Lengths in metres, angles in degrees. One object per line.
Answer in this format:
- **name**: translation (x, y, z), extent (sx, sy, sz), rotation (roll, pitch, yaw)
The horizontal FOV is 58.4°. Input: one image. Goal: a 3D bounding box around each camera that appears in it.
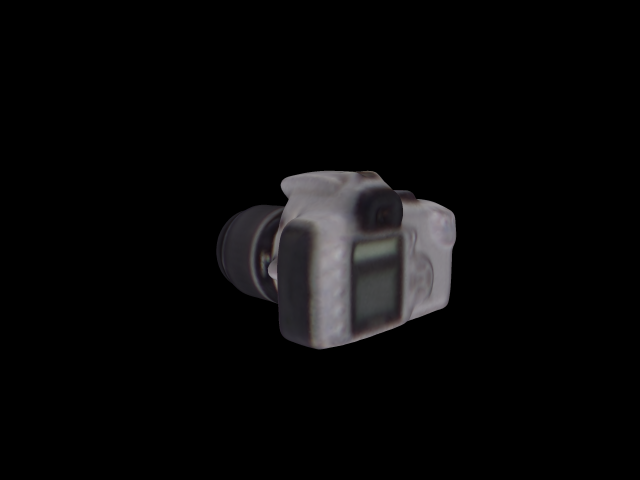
- **camera**: translation (0.004, 0.001, 0.400), extent (0.136, 0.101, 0.144), rotation (8, 12, 43)
